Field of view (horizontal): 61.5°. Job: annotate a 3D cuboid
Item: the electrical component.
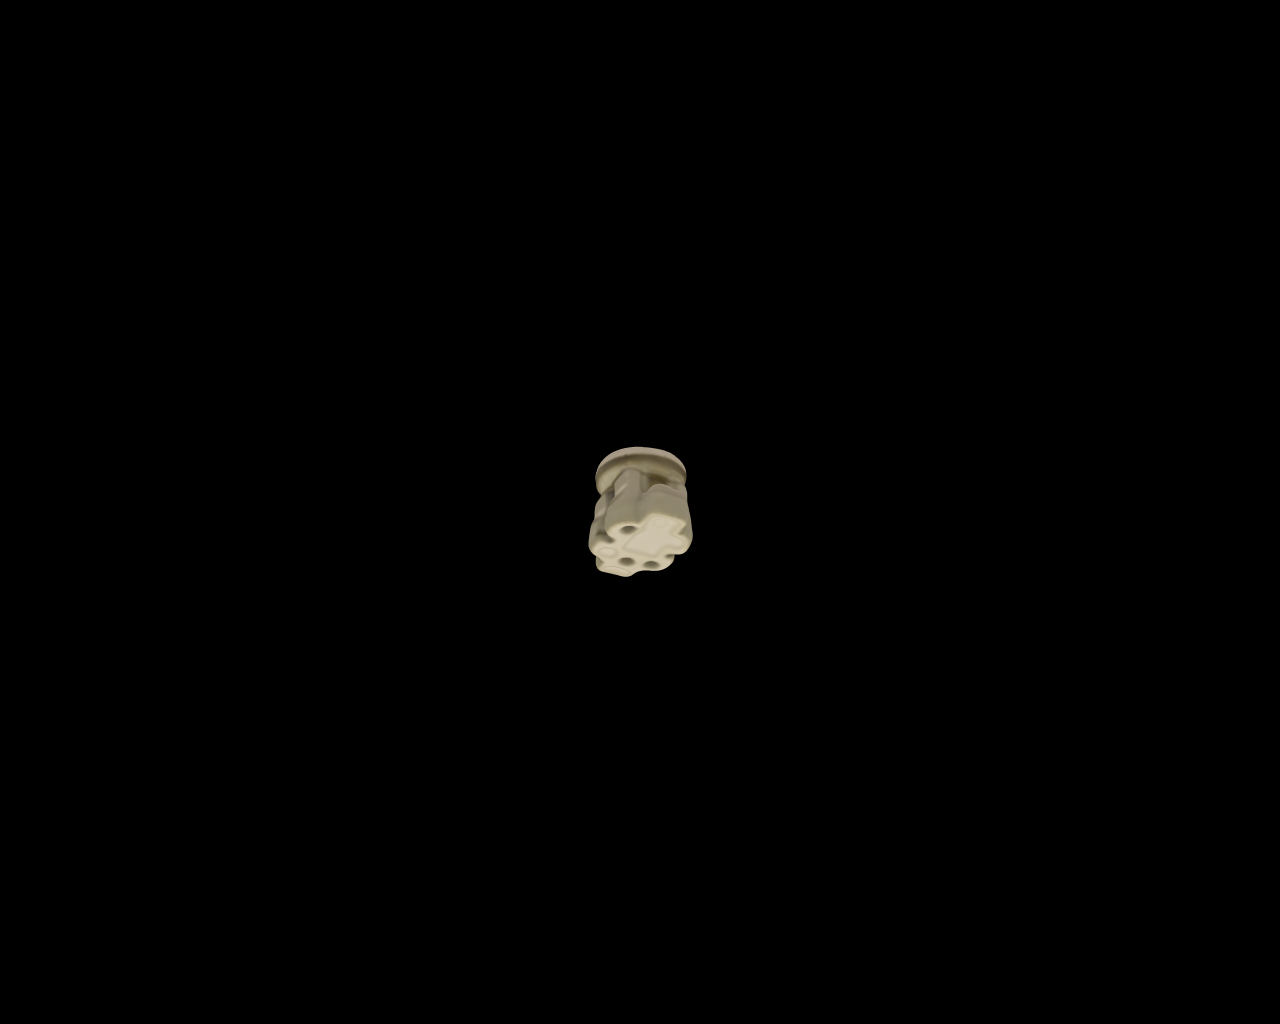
[{"bbox_3d":[0.001,-0.003,0.650,0.058,0.057,0.078,16,-37,-22],"label":"electrical component"}]
